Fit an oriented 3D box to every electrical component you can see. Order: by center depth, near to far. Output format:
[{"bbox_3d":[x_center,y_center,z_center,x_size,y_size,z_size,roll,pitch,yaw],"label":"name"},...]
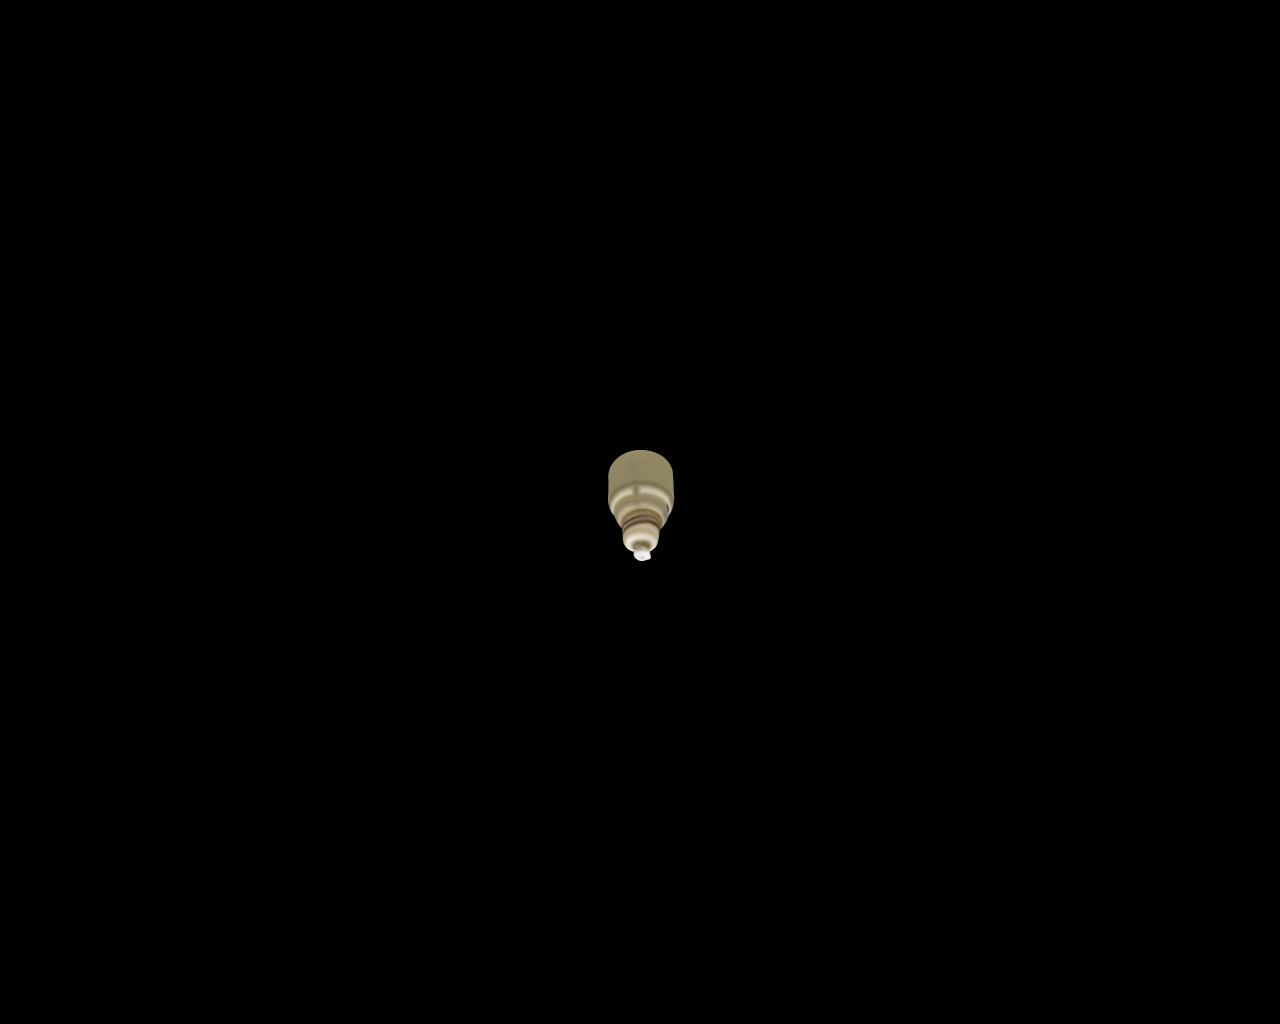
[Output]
[{"bbox_3d":[0.001,-0.003,0.650,0.040,0.078,0.040,0,-42,0],"label":"electrical component"}]
